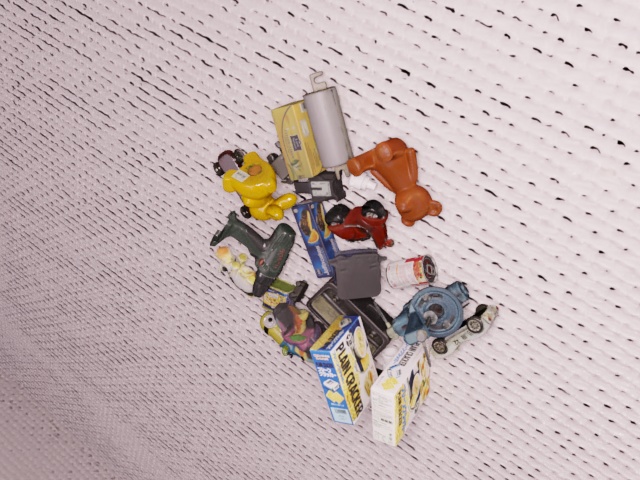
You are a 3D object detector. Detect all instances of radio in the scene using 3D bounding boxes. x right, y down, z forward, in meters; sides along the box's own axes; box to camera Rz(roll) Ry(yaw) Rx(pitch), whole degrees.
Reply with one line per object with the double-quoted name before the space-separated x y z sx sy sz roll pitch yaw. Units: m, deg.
"radio" 0.087 0.199 1.400 0.229 0.073 0.131 43 131 5

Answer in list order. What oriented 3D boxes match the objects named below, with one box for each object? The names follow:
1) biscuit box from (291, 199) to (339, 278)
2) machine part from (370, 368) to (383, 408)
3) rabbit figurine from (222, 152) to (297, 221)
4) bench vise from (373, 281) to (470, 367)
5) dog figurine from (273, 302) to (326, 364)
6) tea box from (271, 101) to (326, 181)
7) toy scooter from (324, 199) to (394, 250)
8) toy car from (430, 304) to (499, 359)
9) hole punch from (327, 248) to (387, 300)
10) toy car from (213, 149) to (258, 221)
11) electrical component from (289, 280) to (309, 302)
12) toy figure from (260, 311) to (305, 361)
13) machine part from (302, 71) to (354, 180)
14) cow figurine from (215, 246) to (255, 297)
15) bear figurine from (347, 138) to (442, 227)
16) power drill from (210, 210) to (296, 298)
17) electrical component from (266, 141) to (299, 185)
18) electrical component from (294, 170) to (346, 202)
"biscuit box" -0.003 -0.004 1.364 0.063 0.059 0.202 -9 108 37
"machine part" 0.170 0.411 1.481 0.084 0.039 0.138 13 119 23
"rabbit figurine" -0.138 -0.112 1.330 0.163 0.122 0.173 23 146 19
"bench vise" 0.225 0.178 1.200 0.224 0.240 0.128 -23 96 24
"dog figurine" -0.042 0.244 1.419 0.191 0.108 0.219 43 171 9
"tea box" -0.041 -0.234 1.246 0.068 0.098 0.169 -3 110 34
"toy scooter" 0.103 -0.028 1.270 0.184 0.075 0.135 -7 133 47
"toy car" 0.333 0.211 1.239 0.056 0.073 0.201 50 131 6
"hole punch" 0.087 0.072 1.303 0.142 0.092 0.115 -3 110 -2
"toy car" -0.203 -0.147 1.430 0.089 0.053 0.202 -30 98 22
"electrical component" -0.056 0.139 1.473 0.021 0.094 0.063 30 90 21
"toy figure" -0.101 0.278 1.568 0.180 0.082 0.089 43 129 5
"machine part" 0.020 -0.252 1.206 0.079 0.079 0.243 -4 112 36
"cow figurine" -0.241 0.093 1.578 0.167 0.068 0.098 38 136 13
"bear figurine" 0.165 -0.114 1.150 0.120 0.132 0.195 -19 96 43
"power drill" -0.187 0.031 1.436 0.207 0.086 0.232 33 111 -10
"electrical component" -0.091 -0.186 1.343 0.102 0.045 0.078 42 102 5
"electrical component" -0.001 -0.130 1.304 0.119 0.048 0.074 0 113 35
